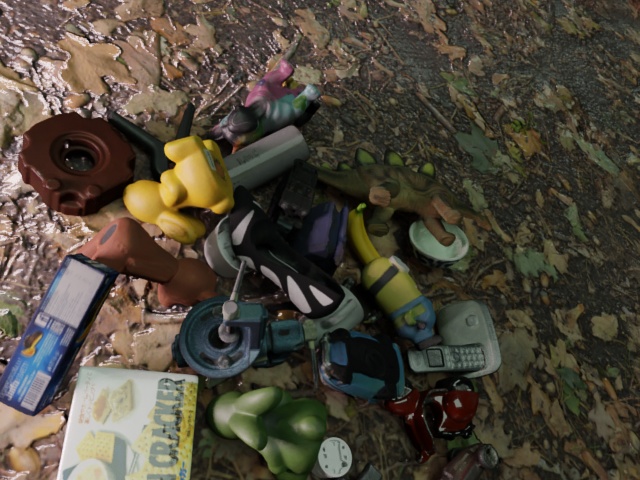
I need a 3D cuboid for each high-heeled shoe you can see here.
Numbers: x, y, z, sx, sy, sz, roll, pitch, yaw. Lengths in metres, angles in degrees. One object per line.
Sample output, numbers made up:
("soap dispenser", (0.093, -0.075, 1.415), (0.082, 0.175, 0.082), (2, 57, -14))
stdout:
("high-heeled shoe", (-0.055, 0.012, 0.863), (0.086, 0.145, 0.248), (-20, 90, -58))

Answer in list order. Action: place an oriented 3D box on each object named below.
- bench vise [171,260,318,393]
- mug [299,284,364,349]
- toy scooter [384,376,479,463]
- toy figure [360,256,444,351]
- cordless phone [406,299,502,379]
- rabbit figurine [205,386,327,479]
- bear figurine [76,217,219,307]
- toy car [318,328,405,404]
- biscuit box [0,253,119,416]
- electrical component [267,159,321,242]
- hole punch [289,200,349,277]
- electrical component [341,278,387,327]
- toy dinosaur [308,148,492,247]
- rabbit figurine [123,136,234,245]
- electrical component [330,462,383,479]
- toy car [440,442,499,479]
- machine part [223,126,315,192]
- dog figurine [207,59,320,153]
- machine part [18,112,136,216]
("bench vise", (-0.103, 0.134, 0.767), (0.224, 0.240, 0.129), (5, 63, -6))
("mug", (0.016, 0.135, 0.902), (0.107, 0.109, 0.080), (-38, 97, -25))
("toy scooter", (0.196, 0.303, 0.911), (0.184, 0.075, 0.135), (4, 61, -21))
("toy figure", (0.142, 0.110, 0.941), (0.089, 0.082, 0.180), (-21, 76, -30))
("cordless phone", (0.232, 0.184, 0.995), (0.184, 0.088, 0.146), (3, 61, -20))
("rabbit figurine", (-0.083, 0.267, 0.760), (0.170, 0.159, 0.121), (15, 66, -1))
("bear figurine", (-0.255, 0.055, 0.819), (0.195, 0.132, 0.120), (43, 10, -35))
("toy car", (0.054, 0.210, 0.872), (0.161, 0.103, 0.109), (17, 51, -29))
("biscuit box", (-0.339, 0.119, 0.695), (0.059, 0.063, 0.202), (27, 87, -5))
("electrical component", (-0.055, -0.062, 0.969), (0.058, 0.115, 0.134), (23, 53, -12))
("hole punch", (-0.002, -0.003, 0.967), (0.092, 0.115, 0.142), (17, 56, -8))
("electrical component", (0.078, 0.113, 0.978), (0.078, 0.045, 0.102), (-30, 79, -34))
("toy dinosaur", (0.129, -0.101, 1.073), (0.471, 0.105, 0.199), (16, 36, -9))
("rabbit figurine", (-0.234, -0.074, 0.885), (0.173, 0.122, 0.162), (-19, 101, 5))
("electrical component", (0.042, 0.389, 0.799), (0.075, 0.047, 0.119), (42, 52, 0))
("toy car", (0.211, 0.392, 0.856), (0.053, 0.089, 0.202), (50, 54, 2))
("machine part", (-0.107, -0.143, 0.987), (0.243, 0.079, 0.079), (-30, 78, -21))
("dog figurine", (-0.112, -0.239, 1.058), (0.219, 0.191, 0.108), (-42, 89, -3))
("machine part", (-0.392, -0.128, 0.874), (0.179, 0.056, 0.179), (13, 56, -20))
